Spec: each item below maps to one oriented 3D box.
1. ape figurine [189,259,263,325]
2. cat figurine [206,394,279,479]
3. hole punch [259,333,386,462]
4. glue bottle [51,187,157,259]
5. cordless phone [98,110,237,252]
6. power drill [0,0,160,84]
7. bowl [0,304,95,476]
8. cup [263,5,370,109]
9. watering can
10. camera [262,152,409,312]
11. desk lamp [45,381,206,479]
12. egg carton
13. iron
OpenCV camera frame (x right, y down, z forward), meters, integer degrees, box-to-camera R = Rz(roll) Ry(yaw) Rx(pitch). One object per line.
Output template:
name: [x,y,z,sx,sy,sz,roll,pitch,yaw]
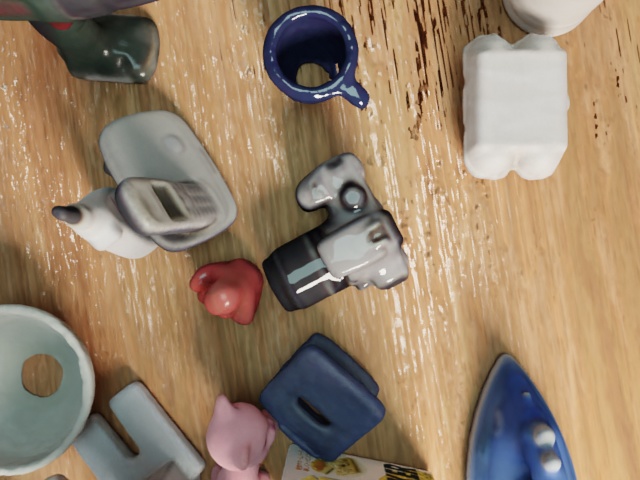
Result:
ape figurine: [-0.094,0.054,0.581,0.076,0.092,0.078,-33,89,0]
cat figurine: [-0.080,0.212,0.565,0.067,0.117,0.128,7,89,1]
hole punch: [0.002,0.165,0.578,0.108,0.091,0.101,41,90,1]
glue bottle: [-0.207,-0.019,0.542,0.037,0.173,0.078,-38,89,0]
cordless phone: [-0.156,-0.061,0.536,0.094,0.185,0.147,-34,89,0]
power drill: [-0.224,-0.212,0.528,0.229,0.208,0.076,4,89,1]
bowl: [-0.303,0.146,0.590,0.167,0.074,0.167,0,89,1]
cup: [0.003,-0.168,0.581,0.118,0.095,0.092,41,90,1]
watering can: [0.253,-0.274,0.531,0.173,0.194,0.101,-9,89,1]
camera: [0.005,0.002,0.576,0.137,0.101,0.143,-28,89,0]
desk lamp: [-0.177,0.259,0.518,0.118,0.213,0.203,-39,89,0]
egg carton: [0.199,-0.137,0.591,0.107,0.069,0.150,-1,89,1]
iron: [0.209,0.249,0.550,0.118,0.141,0.258,-7,89,1]
